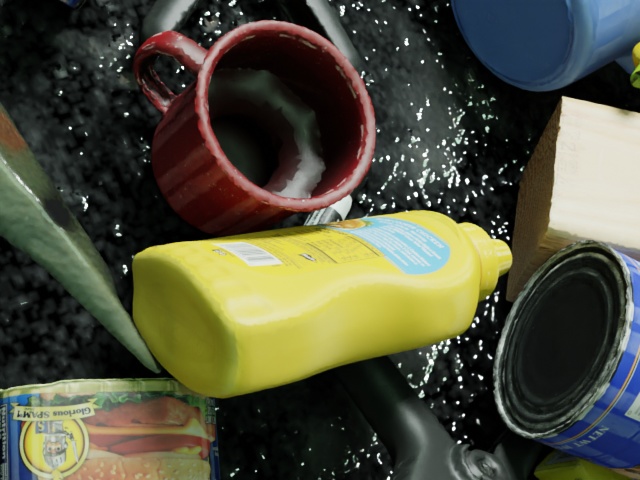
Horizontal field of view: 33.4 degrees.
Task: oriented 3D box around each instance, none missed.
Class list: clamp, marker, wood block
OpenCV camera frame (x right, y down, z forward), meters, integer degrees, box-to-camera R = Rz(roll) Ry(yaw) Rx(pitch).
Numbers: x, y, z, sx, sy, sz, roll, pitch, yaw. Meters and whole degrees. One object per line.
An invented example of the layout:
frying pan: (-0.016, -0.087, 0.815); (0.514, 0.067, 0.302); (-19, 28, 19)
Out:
clamp: (0.076, 0.118, 0.512); (0.164, 0.036, 0.210); (20, 32, -26)
clamp: (-0.029, -0.158, 0.581); (0.120, 0.039, 0.171); (16, 69, -26)
marker: (-0.004, 0.001, 0.562); (0.020, 0.020, 0.121); (38, 61, -15)
wood block: (0.218, 0.001, 0.594); (0.206, 0.091, 0.090); (13, 61, 0)

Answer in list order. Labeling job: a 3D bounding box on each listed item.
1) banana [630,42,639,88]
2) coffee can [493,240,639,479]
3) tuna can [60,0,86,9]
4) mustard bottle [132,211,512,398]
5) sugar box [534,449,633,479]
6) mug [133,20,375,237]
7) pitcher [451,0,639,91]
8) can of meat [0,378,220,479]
banana: (0.239, -0.069, 0.631); (0.197, 0.037, 0.069); (30, 62, -30)
coffee can: (0.174, 0.073, 0.538); (0.140, 0.103, 0.102); (24, 66, -19)
tuna can: (-0.108, -0.154, 0.510); (0.033, 0.086, 0.086); (31, 63, -20)
mustard bottle: (0.016, 0.021, 0.500); (0.191, 0.096, 0.058); (-10, 111, -34)
sugar box: (0.202, 0.180, 0.609); (0.093, 0.048, 0.176); (-31, 91, -32)
mug: (-0.042, -0.055, 0.520); (0.117, 0.082, 0.093); (36, 62, -16)
pitcher: (0.202, -0.178, 0.669); (0.242, 0.145, 0.149); (-32, 64, -28)
can of meat: (-0.092, 0.106, 0.463); (0.101, 0.058, 0.084); (3, 72, -29)
